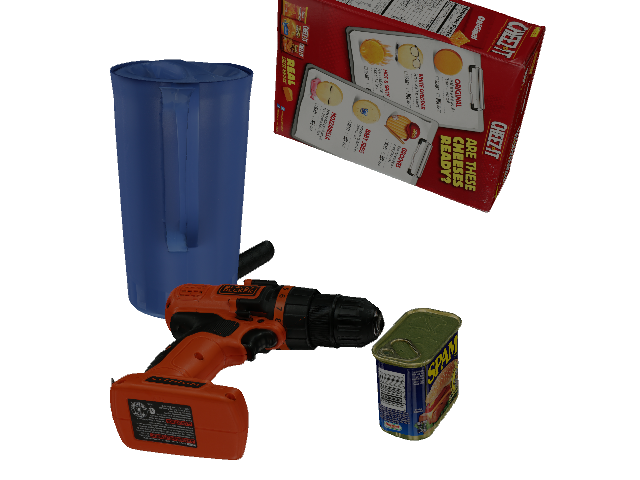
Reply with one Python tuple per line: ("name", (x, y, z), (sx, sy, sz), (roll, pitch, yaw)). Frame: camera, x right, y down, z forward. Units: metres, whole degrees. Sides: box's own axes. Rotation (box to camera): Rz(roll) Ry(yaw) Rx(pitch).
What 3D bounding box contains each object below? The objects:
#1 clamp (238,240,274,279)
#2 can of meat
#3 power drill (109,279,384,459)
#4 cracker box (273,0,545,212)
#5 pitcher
("clamp", (-0.125, 0.046, 1.249), (0.120, 0.039, 0.171), (-3, 38, 15))
("can of meat", (0.091, 0.123, 0.988), (0.058, 0.084, 0.101), (10, 27, 28))
("power drill", (-0.059, 0.091, 0.810), (0.185, 0.057, 0.187), (1, 23, 20))
("cracker box", (0.069, -0.135, 0.916), (0.214, 0.164, 0.072), (21, 50, 14))
("pitcher", (-0.134, -0.048, 1.024), (0.145, 0.243, 0.148), (16, 23, 37))
